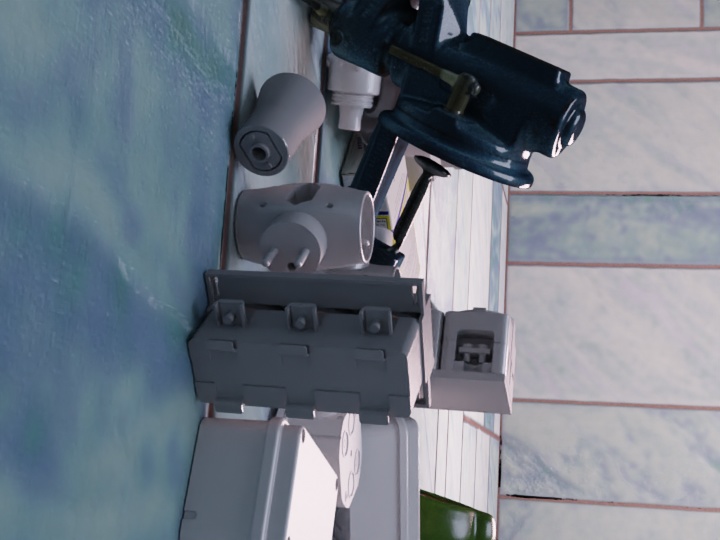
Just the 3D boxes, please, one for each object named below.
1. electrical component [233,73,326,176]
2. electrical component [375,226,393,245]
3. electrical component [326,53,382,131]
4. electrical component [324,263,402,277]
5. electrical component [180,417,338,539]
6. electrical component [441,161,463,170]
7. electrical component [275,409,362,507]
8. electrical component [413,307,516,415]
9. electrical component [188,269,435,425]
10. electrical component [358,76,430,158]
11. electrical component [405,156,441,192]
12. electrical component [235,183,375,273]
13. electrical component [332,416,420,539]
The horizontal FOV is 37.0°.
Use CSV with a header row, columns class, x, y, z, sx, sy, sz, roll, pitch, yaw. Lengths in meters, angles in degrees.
class,x,y,z,sx,sy,sz,roll,pitch,yaw
electrical component,-0.051,-0.086,0.652,0.065,0.044,0.044,-66,155,-51
electrical component,0.000,0.000,0.889,0.079,0.044,0.077,53,40,-71
electrical component,-0.005,-0.142,0.855,0.048,0.048,0.062,-36,133,-75
electrical component,-0.012,0.000,0.753,0.043,0.077,0.079,-37,127,-75
electrical component,-0.054,0.136,0.616,0.113,0.057,0.078,69,25,-61
electrical component,0.078,-0.138,1.122,0.062,0.096,0.061,-45,134,-73
electrical component,-0.030,0.125,0.741,0.080,0.051,0.080,1,90,-78
electrical component,0.044,0.067,0.848,0.089,0.150,0.061,65,30,-64
electrical component,-0.026,0.044,0.584,0.063,0.121,0.078,-63,152,-59
electrical component,0.037,-0.143,0.895,0.099,0.064,0.099,-176,-90,-65
electrical component,0.046,-0.129,1.053,0.061,0.061,0.096,-59,149,-67
electrical component,-0.036,-0.019,0.635,0.079,0.077,0.043,-64,153,-63
electrical component,0.006,0.161,0.828,0.078,0.057,0.113,-159,-113,-68
